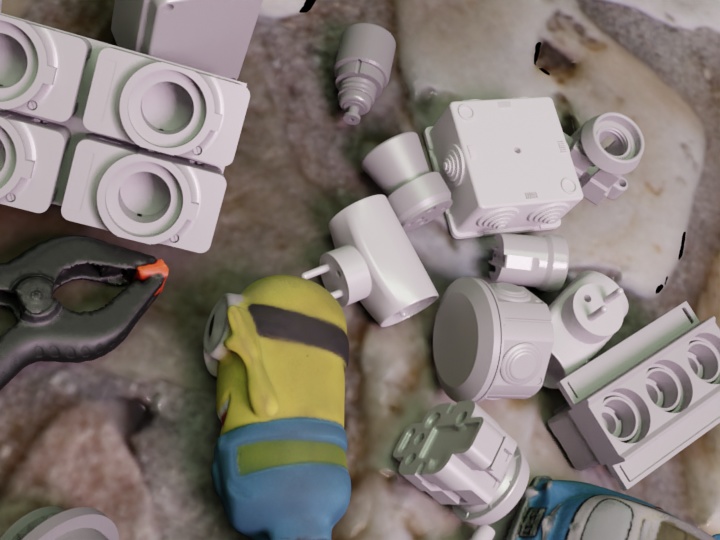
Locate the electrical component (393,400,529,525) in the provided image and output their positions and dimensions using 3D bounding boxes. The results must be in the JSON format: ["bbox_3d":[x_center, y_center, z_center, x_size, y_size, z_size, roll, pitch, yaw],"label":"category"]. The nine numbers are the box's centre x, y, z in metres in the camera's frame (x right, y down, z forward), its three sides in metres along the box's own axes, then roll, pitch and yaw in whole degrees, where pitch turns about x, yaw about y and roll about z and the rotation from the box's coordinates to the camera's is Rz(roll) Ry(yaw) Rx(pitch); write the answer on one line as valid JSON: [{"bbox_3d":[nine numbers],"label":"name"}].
[{"bbox_3d":[0.066,0.119,0.660,0.057,0.078,0.058,42,60,-20],"label":"electrical component"}]

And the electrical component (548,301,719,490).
[{"bbox_3d":[0.190,0.085,0.719,0.121,0.063,0.078,-27,81,-27],"label":"electrical component"}]

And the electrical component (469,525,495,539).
[{"bbox_3d":[0.064,0.182,0.651,0.035,0.035,0.061,36,58,-1],"label":"electrical component"}]

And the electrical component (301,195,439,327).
[{"bbox_3d":[0.000,0.000,0.702,0.079,0.044,0.077,-22,76,-25],"label":"electrical component"}]

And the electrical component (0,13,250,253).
[{"bbox_3d":[-0.170,-0.085,0.643,0.186,0.060,0.105,14,99,-13],"label":"electrical component"}]

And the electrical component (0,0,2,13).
[{"bbox_3d":[-0.287,-0.179,0.670,0.121,0.063,0.078,3,66,-17],"label":"electrical component"}]

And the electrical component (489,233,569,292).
[{"bbox_3d":[0.117,-0.006,0.748,0.046,0.040,0.040,6,66,-10],"label":"electrical component"}]

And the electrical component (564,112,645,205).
[{"bbox_3d":[0.177,-0.085,0.793,0.066,0.055,0.048,33,61,-3],"label":"electrical component"}]

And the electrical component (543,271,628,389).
[{"bbox_3d":[0.150,0.033,0.719,0.043,0.079,0.077,46,61,4],"label":"electrical component"}]

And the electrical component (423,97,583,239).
[{"bbox_3d":[0.103,-0.075,0.767,0.100,0.048,0.099,-6,70,-21],"label":"electrical component"}]

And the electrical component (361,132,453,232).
[{"bbox_3d":[0.033,-0.060,0.739,0.045,0.045,0.055,-23,77,-26],"label":"electrical component"}]

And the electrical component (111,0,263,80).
[{"bbox_3d":[-0.113,-0.167,0.696,0.078,0.113,0.057,-16,71,-24],"label":"electrical component"}]

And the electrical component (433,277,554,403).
[{"bbox_3d":[0.083,0.046,0.691,0.051,0.080,0.080,4,66,-23],"label":"electrical component"}]

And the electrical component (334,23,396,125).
[{"bbox_3d":[0.001,-0.139,0.764,0.040,0.040,0.078,17,63,-11],"label":"electrical component"}]
